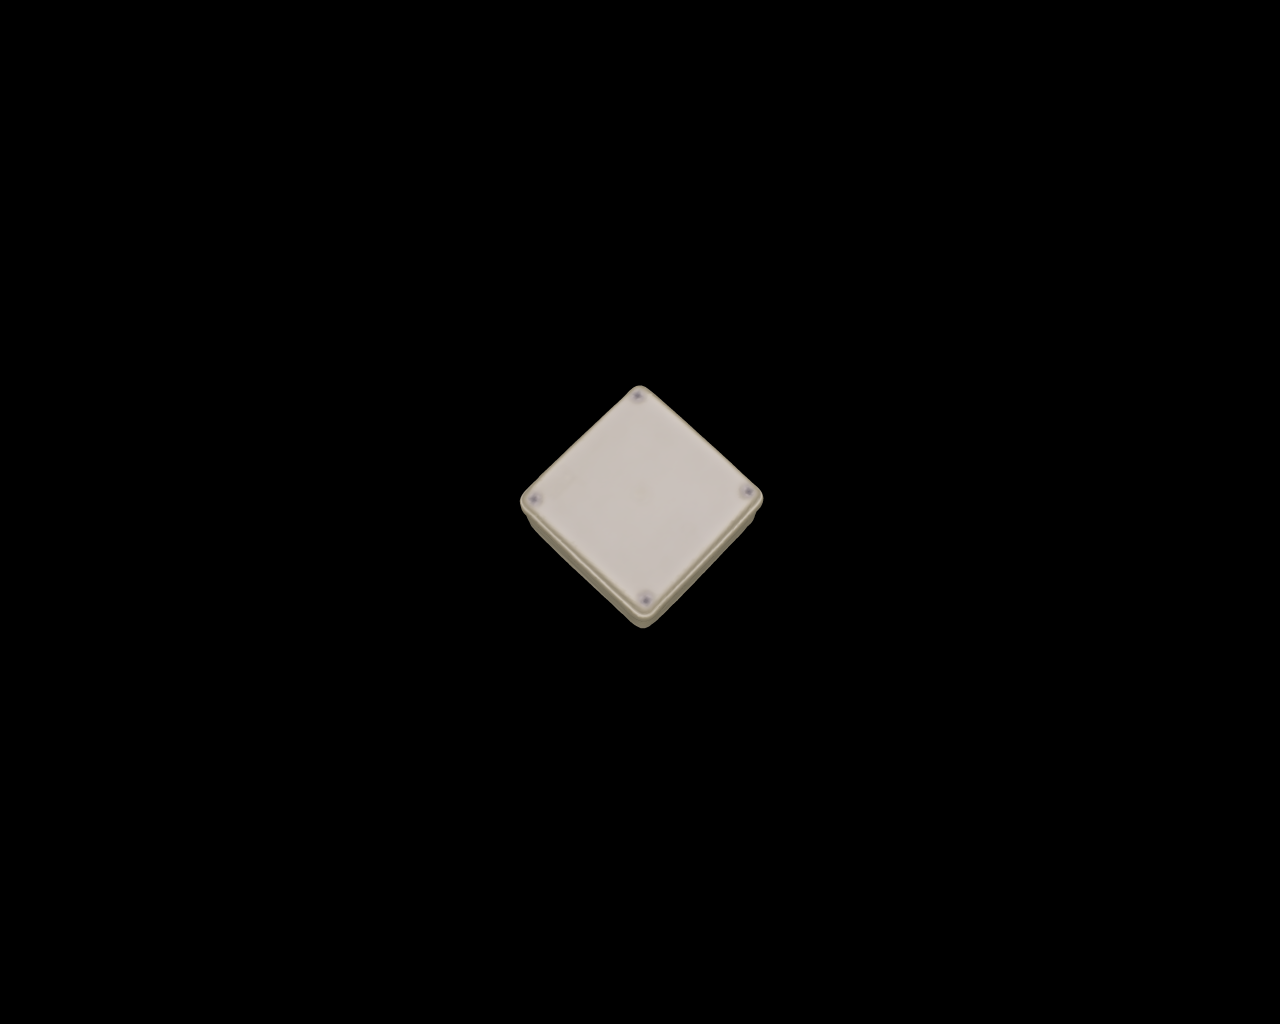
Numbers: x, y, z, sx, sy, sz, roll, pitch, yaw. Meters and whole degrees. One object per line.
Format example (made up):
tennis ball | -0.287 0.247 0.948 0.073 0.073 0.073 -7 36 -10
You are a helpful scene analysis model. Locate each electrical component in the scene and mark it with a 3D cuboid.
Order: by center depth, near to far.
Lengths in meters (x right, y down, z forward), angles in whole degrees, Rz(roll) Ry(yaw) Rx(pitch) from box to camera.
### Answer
electrical component | 0.001 -0.003 0.650 0.109 0.109 0.056 43 -12 11
